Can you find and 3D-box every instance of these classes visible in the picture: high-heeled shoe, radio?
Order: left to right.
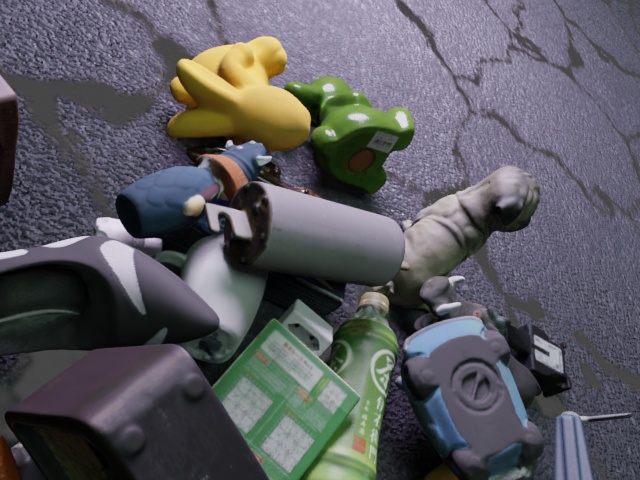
[{"bbox_3d":[-0.209,0.057,0.378,0.249,0.086,0.145,9,24,12],"label":"high-heeled shoe"},{"bbox_3d":[-0.088,0.178,0.342,0.073,0.131,0.229,-42,108,-45],"label":"radio"}]

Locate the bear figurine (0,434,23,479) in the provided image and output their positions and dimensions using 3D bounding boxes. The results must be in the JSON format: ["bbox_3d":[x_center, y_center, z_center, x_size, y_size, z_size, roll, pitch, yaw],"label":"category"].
[{"bbox_3d":[-0.184,0.175,0.272,0.196,0.131,0.120,33,51,15],"label":"bear figurine"}]

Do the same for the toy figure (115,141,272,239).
[{"bbox_3d":[-0.110,-0.051,0.496,0.154,0.057,0.064,-31,72,-39],"label":"toy figure"}]

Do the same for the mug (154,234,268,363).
[{"bbox_3d":[-0.102,0.051,0.484,0.109,0.080,0.107,27,29,-19],"label":"mug"}]

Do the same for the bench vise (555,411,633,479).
[{"bbox_3d":[0.266,0.279,0.553,0.223,0.129,0.241,55,36,-34],"label":"bench vise"}]

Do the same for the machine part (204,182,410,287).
[{"bbox_3d":[-0.001,-0.002,0.512,0.243,0.079,0.079,12,55,-38],"label":"machine part"}]

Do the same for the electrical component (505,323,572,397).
[{"bbox_3d":[0.277,0.154,0.720,0.119,0.048,0.075,24,50,-19],"label":"electrical component"}]

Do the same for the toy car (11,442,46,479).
[{"bbox_3d":[-0.174,0.154,0.409,0.073,0.056,0.202,50,48,-5],"label":"toy car"}]

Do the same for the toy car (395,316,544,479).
[{"bbox_3d":[0.144,0.165,0.545,0.109,0.103,0.162,-18,71,-14],"label":"toy car"}]

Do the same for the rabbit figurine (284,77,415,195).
[{"bbox_3d":[0.015,-0.156,0.721,0.159,0.121,0.170,1,43,-26],"label":"rabbit figurine"}]

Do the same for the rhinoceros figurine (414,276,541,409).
[{"bbox_3d":[0.175,0.126,0.620,0.190,0.112,0.073,50,36,-8],"label":"rhinoceros figurine"}]

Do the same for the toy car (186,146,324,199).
[{"bbox_3d":[-0.053,-0.055,0.600,0.202,0.053,0.089,30,5,-15],"label":"toy car"}]

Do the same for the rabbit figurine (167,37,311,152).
[{"bbox_3d":[-0.083,-0.153,0.586,0.162,0.121,0.173,-4,34,-39],"label":"rabbit figurine"}]

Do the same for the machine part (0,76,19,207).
[{"bbox_3d":[-0.312,-0.048,0.343,0.087,0.201,0.201,46,47,4],"label":"machine part"}]

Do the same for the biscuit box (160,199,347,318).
[{"bbox_3d":[-0.068,0.012,0.566,0.202,0.063,0.059,29,48,-17],"label":"biscuit box"}]

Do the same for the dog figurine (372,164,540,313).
[{"bbox_3d":[0.158,-0.005,0.645,0.121,0.190,0.172,43,49,-3],"label":"dog figurine"}]
